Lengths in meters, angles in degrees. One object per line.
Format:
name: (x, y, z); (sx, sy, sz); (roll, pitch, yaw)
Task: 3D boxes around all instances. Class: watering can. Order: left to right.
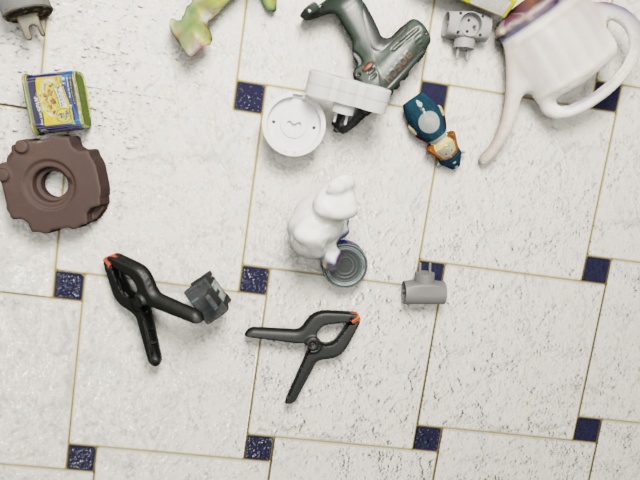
watering can: (0.386, -0.303, 0.905); (0.346, 0.105, 0.223); (-34, 98, 10)

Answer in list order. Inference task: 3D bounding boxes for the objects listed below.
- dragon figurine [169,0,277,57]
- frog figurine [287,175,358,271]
dragon figurine: (-0.181, -0.504, 0.835); (0.243, 0.123, 0.408); (2, 96, 3)
frog figurine: (0.003, -0.044, 0.870); (0.123, 0.156, 0.140); (27, 59, 21)
